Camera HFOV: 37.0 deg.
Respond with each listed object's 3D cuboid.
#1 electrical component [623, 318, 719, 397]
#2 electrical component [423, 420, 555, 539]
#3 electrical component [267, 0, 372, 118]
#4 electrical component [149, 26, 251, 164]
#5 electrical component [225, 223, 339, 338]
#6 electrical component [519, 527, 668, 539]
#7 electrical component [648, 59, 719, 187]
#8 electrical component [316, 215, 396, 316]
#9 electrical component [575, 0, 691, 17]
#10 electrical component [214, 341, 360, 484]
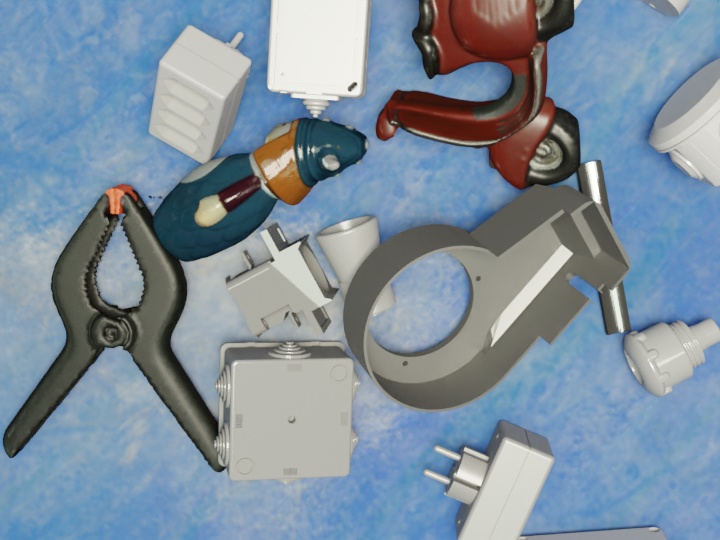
[{"bbox_3d":[0.215,0.054,0.733,0.062,0.048,0.048,-27,95,0],"label":"electrical component"},{"bbox_3d":[0.083,0.147,0.751,0.076,0.047,0.083,23,99,1],"label":"electrical component"},{"bbox_3d":[-0.026,-0.149,0.710,0.062,0.061,0.096,4,98,3],"label":"electrical component"},{"bbox_3d":[-0.098,-0.127,0.716,0.047,0.083,0.075,30,60,-1],"label":"electrical component"},{"bbox_3d":[-0.055,0.012,0.744,0.064,0.042,0.081,-28,95,10],"label":"electrical component"},{"bbox_3d":[0.163,0.221,0.741,0.113,0.078,0.057,-5,100,4],"label":"electrical component"},{"bbox_3d":[0.230,-0.096,0.693,0.051,0.080,0.080,41,98,-8],"label":"electrical component"},{"bbox_3d":[0.000,0.000,0.740,0.044,0.044,0.065,-17,101,6],"label":"electrical component"},{"bbox_3d":[0.150,-0.204,0.695,0.138,0.052,0.073,35,98,-2],"label":"electrical component"},{"bbox_3d":[-0.051,0.097,0.740,0.100,0.048,0.099,0,98,-14],"label":"electrical component"}]
